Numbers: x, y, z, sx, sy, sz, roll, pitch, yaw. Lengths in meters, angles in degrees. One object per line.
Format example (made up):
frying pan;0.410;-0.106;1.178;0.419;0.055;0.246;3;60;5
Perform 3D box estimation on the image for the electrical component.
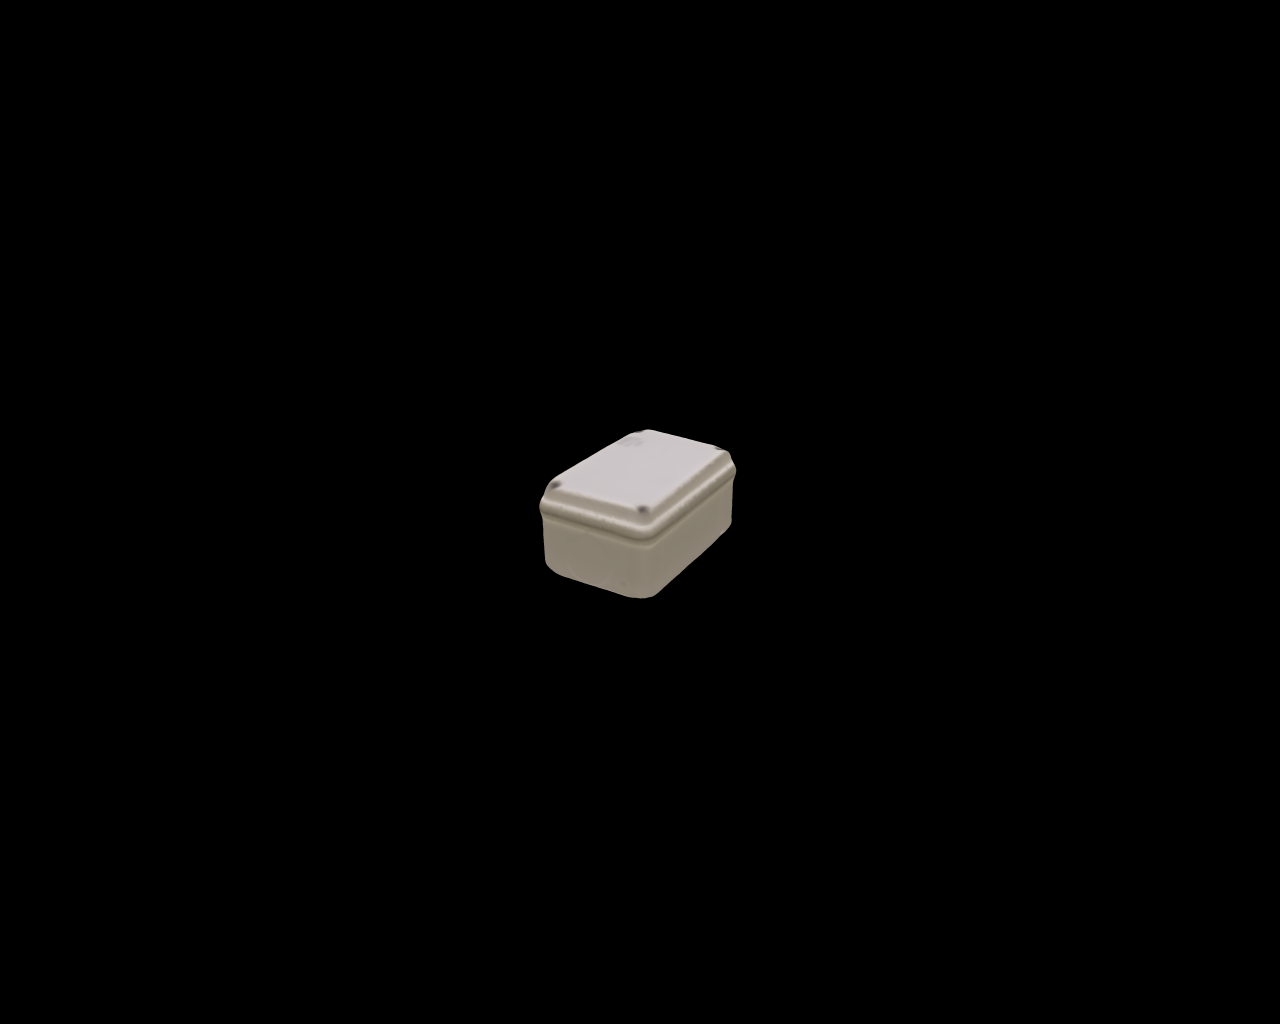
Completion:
electrical component;0.001;-0.003;0.650;0.078;0.057;0.113;16;31;28
